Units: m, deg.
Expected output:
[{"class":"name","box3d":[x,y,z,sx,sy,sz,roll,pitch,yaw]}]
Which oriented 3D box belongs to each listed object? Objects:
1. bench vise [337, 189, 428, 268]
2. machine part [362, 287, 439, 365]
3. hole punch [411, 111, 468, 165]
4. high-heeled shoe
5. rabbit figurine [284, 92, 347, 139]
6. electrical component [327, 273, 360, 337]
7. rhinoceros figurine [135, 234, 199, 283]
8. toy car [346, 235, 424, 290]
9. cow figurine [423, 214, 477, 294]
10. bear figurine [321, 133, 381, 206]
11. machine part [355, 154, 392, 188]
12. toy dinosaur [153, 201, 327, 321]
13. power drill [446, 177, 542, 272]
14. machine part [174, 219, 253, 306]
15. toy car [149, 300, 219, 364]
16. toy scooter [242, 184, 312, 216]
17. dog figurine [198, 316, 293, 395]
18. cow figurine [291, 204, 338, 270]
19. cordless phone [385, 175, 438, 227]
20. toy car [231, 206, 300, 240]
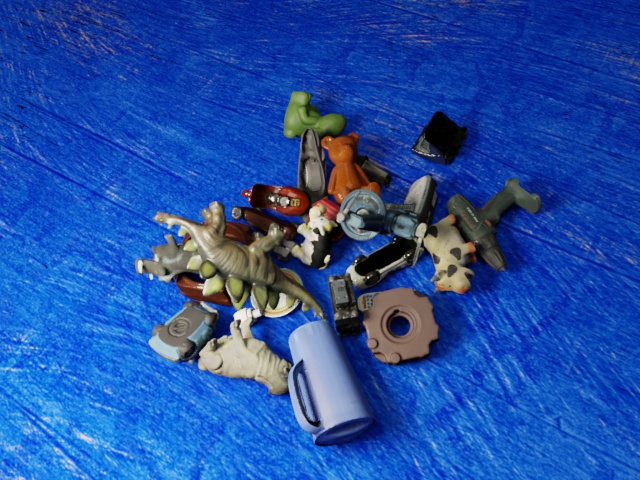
[{"class":"bench vise","box3d":[0.124,-0.043,1.222,0.224,0.240,0.128,33,108,26]},{"class":"machine part","box3d":[0.180,0.191,1.199,0.179,0.056,0.179,-3,71,8]},{"class":"hole punch","box3d":[0.326,-0.272,1.482,0.116,0.092,0.142,36,63,-7]},{"class":"high-heeled shoe","box3d":[-0.026,-0.171,1.419,0.086,0.145,0.249,-2,57,8]},{"class":"rabbit figurine","box3d":[-0.013,-0.333,1.532,0.170,0.121,0.159,16,68,20]},{"class":"electrical component","box3d":[0.054,0.143,1.221,0.058,0.134,0.115,-12,56,-1]},{"class":"rhinoceros figurine","box3d":[-0.340,0.050,1.270,0.190,0.073,0.112,-3,69,8]},{"class":"toy car","box3d":[0.159,0.050,1.312,0.202,0.056,0.074,-28,54,-12]},{"class":"cow figurine","box3d":[0.303,0.043,1.276,0.127,0.085,0.195,-24,52,4]},{"class":"bear figurine","box3d":[0.077,-0.190,1.400,0.120,0.132,0.195,-6,89,-13]},{"class":"machine part","box3d":[0.134,-0.189,1.474,0.139,0.039,0.084,33,62,26]},{"class":"toy dinosaur","box3d":[-0.163,0.060,1.222,0.471,0.105,0.198,25,66,-12]},{"class":"power drill","box3d":[0.443,-0.049,1.329,0.207,0.085,0.232,-35,58,-5]},{"class":"machine part","box3d":[-0.255,0.051,1.338,0.202,0.087,0.201,9,60,17]},{"class":"toy car","box3d":[-0.305,0.222,1.237,0.109,0.102,0.162,24,51,23]},{"class":"toy scooter","box3d":[-0.120,-0.107,1.379,0.184,0.135,0.075,15,96,40]},{"class":"dog figurine","box3d":[-0.161,0.288,1.191,0.172,0.121,0.190,-42,77,20]},{"class":"cow figurine","box3d":[-0.004,-0.004,1.304,0.098,0.167,0.068,41,47,22]},{"class":"cordless phone","box3d":[0.203,-0.096,1.388,0.184,0.088,0.146,6,59,26]},{"class":"toy car","box3d":[-0.143,-0.044,1.379,0.202,0.089,0.053,22,107,32]}]
